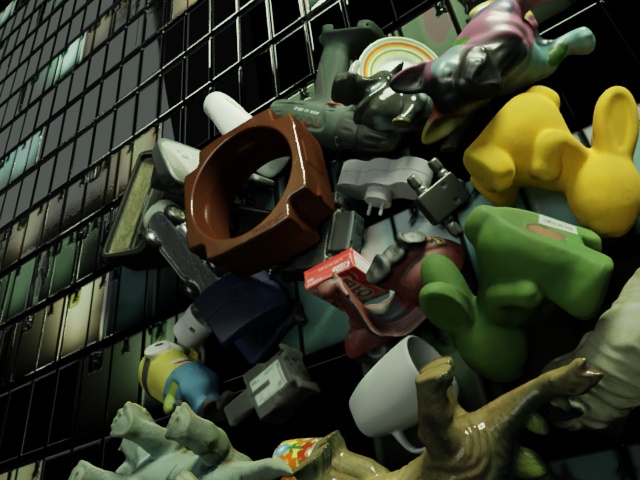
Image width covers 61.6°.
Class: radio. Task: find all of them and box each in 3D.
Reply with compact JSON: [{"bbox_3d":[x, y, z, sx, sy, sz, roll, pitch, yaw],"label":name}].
[{"bbox_3d":[-0.313,-0.060,1.015,0.131,0.073,0.229,-3,66,37],"label":"radio"}]

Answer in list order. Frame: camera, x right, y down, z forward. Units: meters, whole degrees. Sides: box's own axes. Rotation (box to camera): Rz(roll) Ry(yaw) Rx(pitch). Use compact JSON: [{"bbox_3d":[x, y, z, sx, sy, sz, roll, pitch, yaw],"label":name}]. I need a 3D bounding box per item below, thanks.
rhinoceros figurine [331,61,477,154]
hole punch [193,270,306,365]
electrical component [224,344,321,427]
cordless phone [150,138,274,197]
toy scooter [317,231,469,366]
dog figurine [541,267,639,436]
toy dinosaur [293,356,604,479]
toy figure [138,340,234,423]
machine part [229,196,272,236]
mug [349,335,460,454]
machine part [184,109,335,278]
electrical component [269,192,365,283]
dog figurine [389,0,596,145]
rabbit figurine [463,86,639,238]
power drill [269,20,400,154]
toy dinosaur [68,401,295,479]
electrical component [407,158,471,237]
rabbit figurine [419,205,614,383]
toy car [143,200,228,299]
[{"bbox_3d":[0.108,-0.177,0.692,0.190,0.073,0.112,9,70,1],"label":"rhinoceros figurine"},{"bbox_3d":[-0.104,0.096,0.762,0.116,0.092,0.142,-50,43,0],"label":"hole punch"},{"bbox_3d":[-0.066,0.201,0.700,0.119,0.047,0.075,-46,47,10],"label":"electrical component"},{"bbox_3d":[-0.179,-0.108,0.888,0.184,0.146,0.088,12,88,38],"label":"cordless phone"},{"bbox_3d":[0.075,0.054,0.606,0.184,0.135,0.075,-48,30,8],"label":"toy scooter"},{"bbox_3d":[0.281,0.073,0.476,0.190,0.121,0.172,-33,14,42],"label":"dog figurine"},{"bbox_3d":[0.064,0.264,0.489,0.471,0.105,0.199,-43,73,19],"label":"toy dinosaur"},{"bbox_3d":[-0.203,0.211,0.781,0.180,0.082,0.089,25,82,41],"label":"toy figure"},{"bbox_3d":[-0.113,-0.038,0.854,0.139,0.084,0.039,14,42,30],"label":"machine part"},{"bbox_3d":[0.090,0.176,0.579,0.107,0.080,0.110,-43,56,25],"label":"mug"},{"bbox_3d":[-0.087,-0.063,0.749,0.201,0.087,0.201,-26,55,20],"label":"machine part"},{"bbox_3d":[-0.002,-0.002,0.753,0.134,0.058,0.115,-8,64,36],"label":"electrical component"},{"bbox_3d":[0.180,-0.202,0.620,0.219,0.108,0.192,-34,17,-4],"label":"dog figurine"},{"bbox_3d":[0.264,-0.077,0.569,0.162,0.121,0.173,-44,61,-2],"label":"rabbit figurine"},{"bbox_3d":[0.041,-0.230,0.833,0.232,0.086,0.207,9,80,32],"label":"power drill"},{"bbox_3d":[-0.140,0.278,0.619,0.405,0.192,0.131,-4,54,40],"label":"toy dinosaur"},{"bbox_3d":[0.152,-0.052,0.661,0.063,0.021,0.094,-37,84,-11],"label":"electrical component"},{"bbox_3d":[0.174,0.062,0.518,0.159,0.121,0.170,17,112,5],"label":"rabbit figurine"},{"bbox_3d":[-0.215,0.020,0.876,0.073,0.056,0.202,-45,76,13],"label":"toy car"}]
